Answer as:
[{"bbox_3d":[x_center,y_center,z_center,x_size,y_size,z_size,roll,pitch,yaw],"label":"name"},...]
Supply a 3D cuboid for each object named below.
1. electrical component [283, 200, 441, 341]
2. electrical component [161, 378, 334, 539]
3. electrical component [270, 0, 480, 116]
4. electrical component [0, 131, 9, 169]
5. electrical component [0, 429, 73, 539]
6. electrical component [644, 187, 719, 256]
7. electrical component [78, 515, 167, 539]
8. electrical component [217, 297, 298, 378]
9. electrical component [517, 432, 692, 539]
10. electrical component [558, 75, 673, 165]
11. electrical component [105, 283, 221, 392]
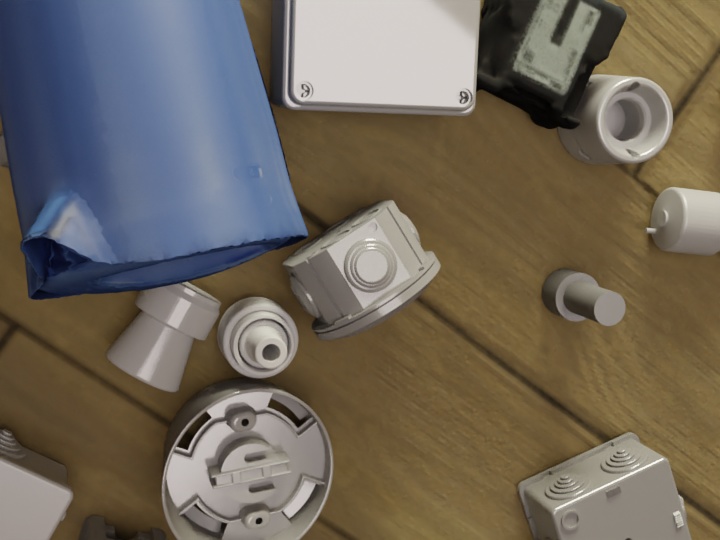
[{"bbox_3d":[0.000,0.000,0.600,0.080,0.080,0.051,-33,100,-8],"label":"electrical component"},{"bbox_3d":[-0.065,0.111,0.605,0.099,0.064,0.099,-2,99,-15],"label":"electrical component"},{"bbox_3d":[0.008,-0.141,0.592,0.109,0.056,0.108,0,98,-15],"label":"electrical component"},{"bbox_3d":[-0.166,-0.059,0.566,0.040,0.040,0.046,-41,111,-6],"label":"electrical component"},{"bbox_3d":[-0.214,0.131,0.576,0.100,0.048,0.099,30,90,-17],"label":"electrical component"},{"bbox_3d":[0.221,-0.029,0.676,0.078,0.040,0.040,5,97,-16],"label":"electrical component"},{"bbox_3d":[-0.142,0.193,0.601,0.050,0.056,0.089,17,93,-17],"label":"electrical component"},{"bbox_3d":[-0.055,0.040,0.599,0.043,0.062,0.043,-2,99,-15],"label":"electrical component"},{"bbox_3d":[0.159,0.164,0.683,0.100,0.048,0.099,-22,103,-11],"label":"electrical component"},{"bbox_3d":[0.154,-0.090,0.645,0.055,0.047,0.055,-2,99,-15],"label":"electrical component"},{"bbox_3d":[-0.107,0.033,0.592,0.045,0.045,0.055,29,89,-17],"label":"electrical component"}]
